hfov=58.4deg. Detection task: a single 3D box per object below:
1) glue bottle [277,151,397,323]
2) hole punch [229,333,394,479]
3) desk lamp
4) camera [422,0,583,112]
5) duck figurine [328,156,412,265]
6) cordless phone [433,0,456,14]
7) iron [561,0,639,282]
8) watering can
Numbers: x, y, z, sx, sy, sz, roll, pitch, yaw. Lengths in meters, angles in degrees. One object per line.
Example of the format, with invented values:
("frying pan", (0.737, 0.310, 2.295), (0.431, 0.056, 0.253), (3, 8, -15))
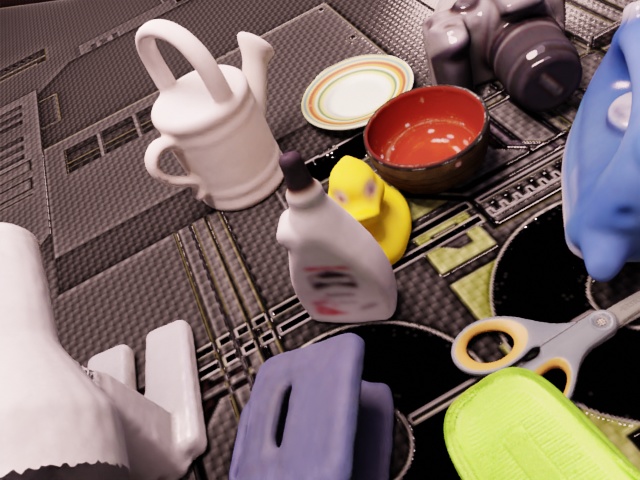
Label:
("glue bottle", (0.004, 0.001, 0.416), (0.078, 0.173, 0.037), (-8, 49, 16))
("hole punch", (-0.010, 0.124, 0.372), (0.101, 0.091, 0.108), (-5, 49, 18))
("desk lamp", (-0.167, 0.101, 0.371), (0.118, 0.214, 0.203), (-23, 46, 2))
("camera", (0.183, -0.190, 0.560), (0.143, 0.101, 0.136), (-17, 47, 7))
("duck figurine", (0.034, -0.036, 0.496), (0.077, 0.086, 0.104), (-17, 47, 8))
("cordless phone", (0.160, -0.326, 0.630), (0.094, 0.185, 0.148), (3, 52, 25))
("iron", (0.241, -0.098, 0.428), (0.118, 0.142, 0.258), (-3, 50, 20))
("watering can", (-0.109, -0.134, 0.565), (0.100, 0.194, 0.173), (1, 52, 23))
